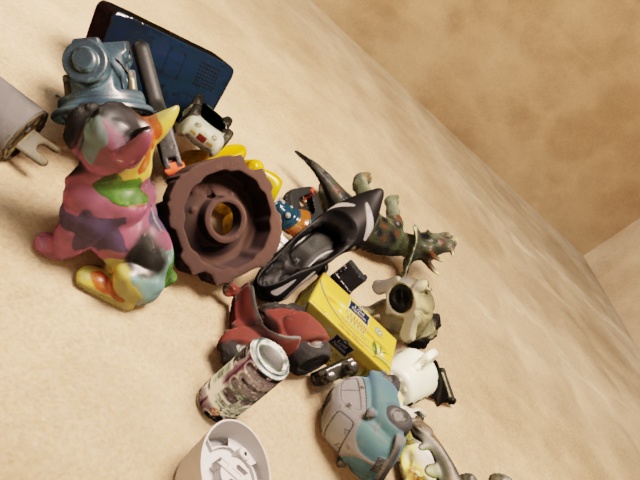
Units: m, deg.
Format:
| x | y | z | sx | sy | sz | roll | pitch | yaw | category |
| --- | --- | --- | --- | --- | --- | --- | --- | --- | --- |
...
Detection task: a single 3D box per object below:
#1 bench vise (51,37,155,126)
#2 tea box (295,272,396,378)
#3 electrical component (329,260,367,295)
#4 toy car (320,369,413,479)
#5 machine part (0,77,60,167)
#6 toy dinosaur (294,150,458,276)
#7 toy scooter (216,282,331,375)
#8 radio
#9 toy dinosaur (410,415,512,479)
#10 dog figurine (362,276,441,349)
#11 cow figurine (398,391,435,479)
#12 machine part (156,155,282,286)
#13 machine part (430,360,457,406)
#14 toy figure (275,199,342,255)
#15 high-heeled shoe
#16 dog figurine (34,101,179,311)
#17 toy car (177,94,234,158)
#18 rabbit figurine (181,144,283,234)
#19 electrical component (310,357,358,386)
| x | y | z | sx | sy | sz | roll | pitch | yaw | category |
| --- | --- | --- | --- | --- | --- | --- | --- | --- | --- |
| -0.279 | -0.149 | 0.708 | 0.129 | 0.224 | 0.240 | -8 | 92 | -21 | bench vise |
| 0.035 | 0.145 | 0.844 | 0.169 | 0.068 | 0.098 | 42 | 28 | -8 | tea box |
| 0.041 | 0.074 | 0.936 | 0.048 | 0.075 | 0.119 | 51 | 34 | 4 | electrical component |
| 0.054 | 0.235 | 0.720 | 0.103 | 0.109 | 0.162 | 22 | 24 | -9 | toy car |
| -0.412 | -0.175 | 0.619 | 0.243 | 0.079 | 0.079 | 39 | 28 | -14 | machine part |
| 0.106 | -0.034 | 1.141 | 0.404 | 0.131 | 0.192 | 23 | 35 | -27 | toy dinosaur |
| -0.070 | 0.116 | 0.730 | 0.184 | 0.075 | 0.135 | 9 | 42 | -45 | toy scooter |
| -0.270 | -0.280 | 0.892 | 0.229 | 0.131 | 0.073 | 12 | 22 | -47 | radio |
| 0.178 | 0.433 | 0.601 | 0.198 | 0.105 | 0.471 | -3 | 61 | -33 | toy dinosaur |
| 0.177 | 0.128 | 0.967 | 0.190 | 0.172 | 0.121 | 4 | 60 | -44 | dog figurine |
| 0.137 | 0.301 | 0.783 | 0.098 | 0.068 | 0.167 | 30 | 35 | -40 | cow figurine |
| -0.136 | -0.028 | 0.732 | 0.179 | 0.056 | 0.179 | -3 | 95 | -41 | machine part |
| 0.193 | 0.251 | 0.964 | 0.138 | 0.039 | 0.084 | 25 | 43 | -40 | machine part |
| -0.020 | -0.020 | 0.932 | 0.154 | 0.057 | 0.064 | 25 | -5 | -25 | toy figure |
| -0.002 | -0.002 | 0.817 | 0.086 | 0.248 | 0.145 | 42 | 3 | 17 | high-heeled shoe |
| -0.206 | -0.044 | 0.589 | 0.191 | 0.219 | 0.108 | 40 | 31 | -12 | dog figurine |
| -0.181 | -0.180 | 0.846 | 0.073 | 0.056 | 0.202 | 37 | 11 | -21 | toy car |
| -0.150 | -0.100 | 0.863 | 0.173 | 0.121 | 0.162 | 20 | 30 | -9 | rabbit figurine |
| 0.017 | 0.189 | 0.765 | 0.063 | 0.094 | 0.021 | -18 | 82 | -23 | electrical component |
